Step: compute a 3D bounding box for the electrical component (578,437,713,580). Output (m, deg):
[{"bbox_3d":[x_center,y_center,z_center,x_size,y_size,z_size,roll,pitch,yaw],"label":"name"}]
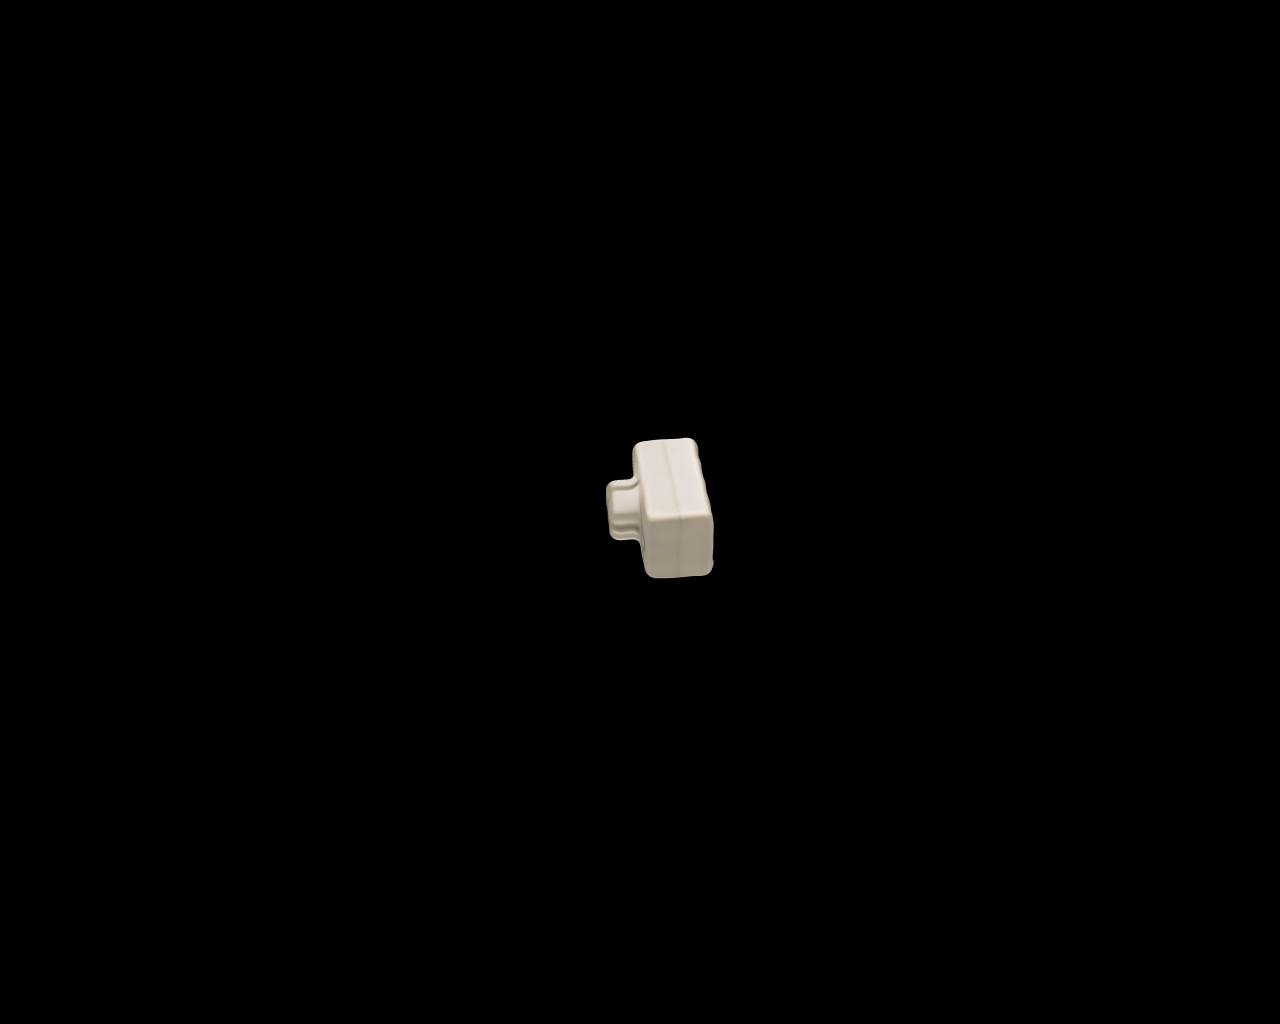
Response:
[{"bbox_3d":[0.001,-0.003,0.650,0.076,0.047,0.083,-3,37,-4],"label":"electrical component"}]
